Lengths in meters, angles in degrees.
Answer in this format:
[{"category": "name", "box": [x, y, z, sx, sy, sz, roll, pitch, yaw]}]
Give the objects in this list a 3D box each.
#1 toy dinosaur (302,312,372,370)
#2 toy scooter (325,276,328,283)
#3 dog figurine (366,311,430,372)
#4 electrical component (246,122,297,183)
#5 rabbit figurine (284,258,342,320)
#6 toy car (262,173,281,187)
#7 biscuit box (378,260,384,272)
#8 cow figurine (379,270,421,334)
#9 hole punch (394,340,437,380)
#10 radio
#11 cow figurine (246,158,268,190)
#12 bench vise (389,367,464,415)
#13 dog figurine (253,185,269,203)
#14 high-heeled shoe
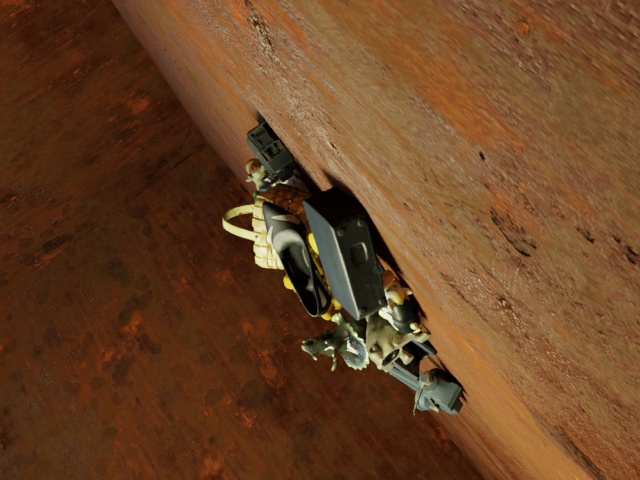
[{"category": "toy dinosaur", "box": [0.140, 0.269, 1.436, 0.404, 0.131, 0.192, 18, -143, -40]}, {"category": "toy scooter", "box": [0.042, 0.040, 1.265, 0.135, 0.075, 0.183, -153, 54, -87]}, {"category": "dog figurine", "box": [0.128, 0.190, 1.224, 0.172, 0.121, 0.191, 12, -151, -53]}, {"category": "electrical component", "box": [-0.108, -0.194, 1.216, 0.134, 0.058, 0.115, 53, 176, -4]}, {"category": "rabbit figurine", "box": [0.001, 0.150, 1.517, 0.163, 0.122, 0.173, 35, 155, 34]}, {"category": "toy car", "box": [-0.109, -0.154, 1.499, 0.073, 0.056, 0.202, 47, 178, -20]}, {"category": "biscuit box", "box": [0.099, 0.064, 1.164, 0.202, 0.059, 0.063, 56, 174, -34]}, {"category": "cow figurine", "box": [0.156, 0.131, 1.083, 0.098, 0.068, 0.167, 48, 173, 37]}, {"category": "hole punch", "box": [0.214, 0.275, 1.341, 0.142, 0.092, 0.116, 33, 179, -6]}, {"category": "radio", "box": [0.050, 0.028, 0.998, 0.131, 0.073, 0.229, 39, 152, 59]}, {"category": "cow figurine", "box": [-0.169, -0.173, 1.711, 0.195, 0.085, 0.127, 55, 180, -7]}, {"category": "bench vise", "box": [0.270, 0.383, 1.424, 0.241, 0.129, 0.223, 20, 173, 44]}, {"category": "dog figurine", "box": [-0.137, -0.065, 1.569, 0.191, 0.108, 0.219, 42, -158, -3]}, {"category": "high-heeled shoe", "box": [-0.058, 0.043, 1.104, 0.248, 0.086, 0.145, 51, -156, -16]}]
